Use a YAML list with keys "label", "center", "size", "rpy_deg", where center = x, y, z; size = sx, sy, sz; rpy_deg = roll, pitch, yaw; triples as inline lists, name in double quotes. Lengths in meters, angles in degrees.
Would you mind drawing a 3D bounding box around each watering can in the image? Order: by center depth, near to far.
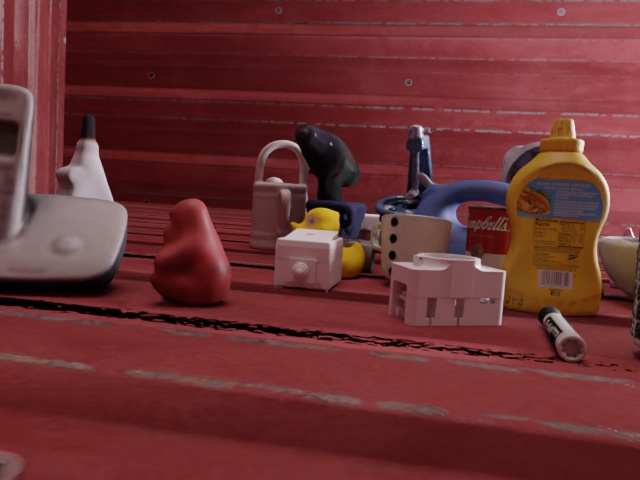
- label: "watering can"
  center: [-0.075, -0.081, 1.029]
  size: [0.101, 0.194, 0.172]
  rpy_deg: [0, 6, -35]

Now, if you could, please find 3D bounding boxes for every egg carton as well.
- label: "egg carton"
  center: [0.121, -0.014, 1.132]
  size: [0.150, 0.069, 0.107]
  rpy_deg: [5, 5, 13]

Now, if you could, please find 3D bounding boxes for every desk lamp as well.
- label: "desk lamp"
  center: [0.353, -0.061, 0.990]
  size: [0.118, 0.213, 0.203]
  rpy_deg: [4, 5, 2]

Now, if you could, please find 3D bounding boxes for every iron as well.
- label: "iron"
  center: [0.228, -0.012, 0.735]
  size: [0.257, 0.141, 0.119]
  rpy_deg: [6, 5, 30]

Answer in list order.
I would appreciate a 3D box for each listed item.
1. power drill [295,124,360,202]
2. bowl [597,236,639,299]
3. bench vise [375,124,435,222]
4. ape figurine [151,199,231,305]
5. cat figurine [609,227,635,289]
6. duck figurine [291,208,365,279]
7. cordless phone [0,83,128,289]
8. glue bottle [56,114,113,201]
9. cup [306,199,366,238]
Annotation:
- label: "power drill"
  center: [0.010, -0.078, 0.964]
  size: [0.075, 0.208, 0.230]
  rpy_deg: [5, 5, 19]
- label: "bowl"
  center: [0.399, 0.040, 0.645]
  size: [0.167, 0.075, 0.167]
  rpy_deg: [4, 5, 0]
- label: "bench vise"
  center: [0.153, -0.074, 0.952]
  size: [0.121, 0.220, 0.207]
  rpy_deg: [4, 5, 4]
- label: "ape figurine"
  center: [-0.115, 0.009, 0.509]
  size: [0.075, 0.092, 0.078]
  rpy_deg: [7, 5, 32]
- label: "cat figurine"
  center: [0.457, 0.013, 0.752]
  size: [0.067, 0.118, 0.127]
  rpy_deg: [0, 6, -35]
- label: "duck figurine"
  center: [0.007, 0.003, 0.726]
  size: [0.105, 0.086, 0.077]
  rpy_deg: [3, 5, -11]
- label: "cordless phone"
  center: [-0.254, -0.048, 0.527]
  size: [0.148, 0.185, 0.094]
  rpy_deg: [3, 5, -10]
- label: "glue bottle"
  center: [-0.257, -0.050, 0.627]
  size: [0.037, 0.173, 0.078]
  rpy_deg: [7, 6, 33]
- label: "cup"
  center: [0.026, -0.011, 0.853]
  size: [0.092, 0.095, 0.117]
  rpy_deg: [2, 5, -18]
